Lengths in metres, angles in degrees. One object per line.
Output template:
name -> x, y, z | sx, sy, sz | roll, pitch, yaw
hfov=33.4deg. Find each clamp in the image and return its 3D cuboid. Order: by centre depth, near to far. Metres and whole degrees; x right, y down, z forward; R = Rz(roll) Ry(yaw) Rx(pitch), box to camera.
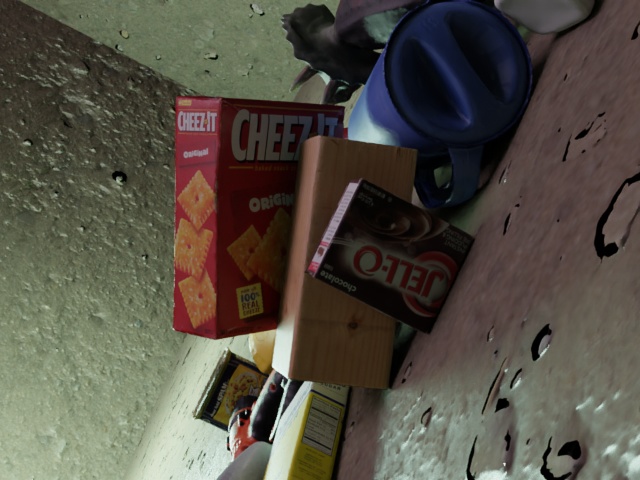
clamp -> -0.017, 0.136, 1.125 | 0.120, 0.039, 0.172 | -63, -6, -59

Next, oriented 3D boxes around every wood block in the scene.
wood block -> 0.020, 0.019, 0.936 | 0.090, 0.090, 0.206 | -176, 94, -79

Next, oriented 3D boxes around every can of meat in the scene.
can of meat -> -0.107, 0.204, 1.398 | 0.102, 0.084, 0.057 | -64, 8, -5

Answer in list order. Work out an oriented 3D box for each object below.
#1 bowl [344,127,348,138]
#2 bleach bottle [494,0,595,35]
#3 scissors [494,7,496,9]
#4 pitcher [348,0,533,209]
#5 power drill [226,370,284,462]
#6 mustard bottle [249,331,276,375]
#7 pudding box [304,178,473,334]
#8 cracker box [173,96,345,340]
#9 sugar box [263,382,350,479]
bowl -> 0.023, -0.099, 1.498 | 0.162, 0.055, 0.162 | -45, 30, 36
bleach bottle -> 0.239, -0.301, 0.909 | 0.251, 0.068, 0.103 | -62, 10, -8
scissors -> 0.193, -0.265, 1.226 | 0.202, 0.016, 0.096 | -59, 11, 21
pitcher -> 0.101, -0.118, 1.021 | 0.149, 0.145, 0.243 | -52, 2, -12
power drill -> -0.053, 0.172, 1.265 | 0.184, 0.057, 0.188 | -115, 49, -75
mustard bottle -> -0.026, 0.081, 1.358 | 0.192, 0.058, 0.096 | -57, 27, 33
pudding box -> 0.057, 0.013, 0.876 | 0.090, 0.113, 0.039 | -64, 13, -4
cracker box -> -0.054, -0.023, 0.995 | 0.072, 0.163, 0.214 | 8, 98, 43
sugar box -> -0.019, 0.204, 0.985 | 0.093, 0.048, 0.176 | -59, 10, 31
